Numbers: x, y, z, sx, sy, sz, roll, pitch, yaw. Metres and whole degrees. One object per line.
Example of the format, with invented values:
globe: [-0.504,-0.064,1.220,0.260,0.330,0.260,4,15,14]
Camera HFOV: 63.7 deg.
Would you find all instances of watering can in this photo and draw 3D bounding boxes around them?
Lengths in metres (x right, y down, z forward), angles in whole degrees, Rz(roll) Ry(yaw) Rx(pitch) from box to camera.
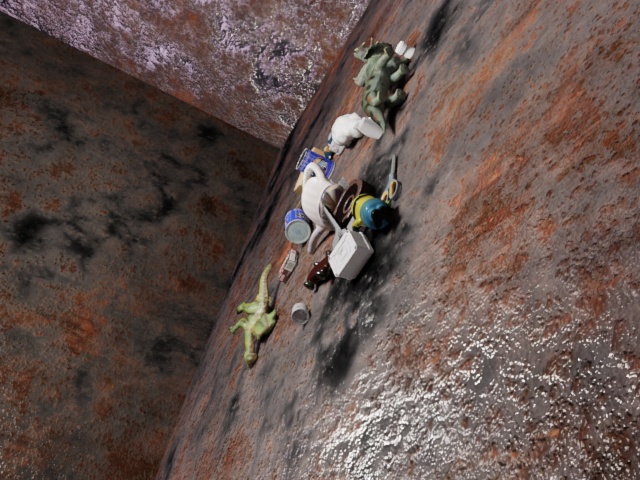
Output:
watering can: [0.005,-0.088,1.751,0.226,0.104,0.342,29,127,57]

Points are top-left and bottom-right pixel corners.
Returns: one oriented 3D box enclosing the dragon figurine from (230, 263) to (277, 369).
dragon figurine: [-0.226,0.296,2.032,0.243,0.121,0.413,10,77,55]

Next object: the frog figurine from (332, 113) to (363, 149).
frog figurine: [0.109,-0.430,1.986,0.138,0.122,0.159,-46,1,-2]
